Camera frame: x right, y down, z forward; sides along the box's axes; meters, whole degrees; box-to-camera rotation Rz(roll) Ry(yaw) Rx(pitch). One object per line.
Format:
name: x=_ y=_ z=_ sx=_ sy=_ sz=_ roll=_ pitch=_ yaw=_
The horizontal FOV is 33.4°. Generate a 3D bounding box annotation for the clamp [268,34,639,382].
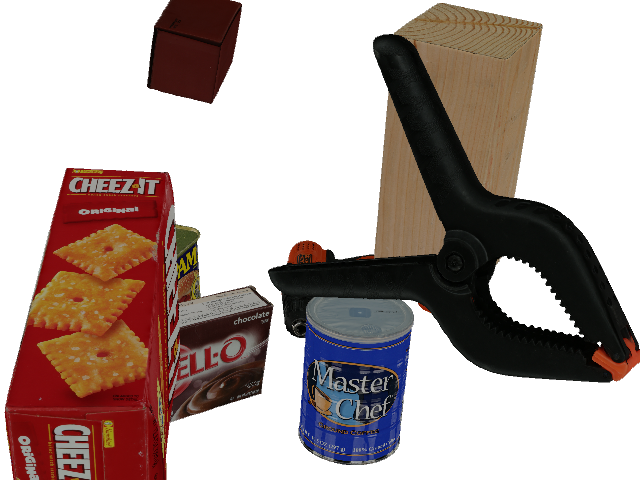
clamp: x=0.077 y=-0.002 z=0.562 sx=0.210 sy=0.165 sz=0.036 roll=29 pitch=25 yaw=25

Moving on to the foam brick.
foam brick: x=-0.096 y=-0.149 z=0.813 sx=0.053 sy=0.051 sz=0.078 roll=14 pitch=35 yaw=1

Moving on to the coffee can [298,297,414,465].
coffee can: x=0.033 y=0.130 z=1.037 sx=0.103 sy=0.140 sz=0.103 roll=3 pitch=23 yaw=-2

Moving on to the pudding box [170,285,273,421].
pudding box: x=-0.096 y=0.090 z=0.837 sx=0.113 sy=0.090 sz=0.039 roll=-15 pitch=39 yaw=-34

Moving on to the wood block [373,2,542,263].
wood block: x=0.107 y=-0.072 z=0.855 sx=0.091 sy=0.206 sz=0.090 roll=18 pitch=34 yaw=23

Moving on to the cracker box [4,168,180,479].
cracker box: x=-0.117 y=0.082 z=0.593 sx=0.072 sy=0.164 sz=0.213 roll=1 pitch=33 yaw=-5

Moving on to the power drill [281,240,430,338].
power drill: x=0.049 y=0.053 z=1.238 sx=0.187 sy=0.057 sz=0.184 roll=-1 pitch=28 yaw=2

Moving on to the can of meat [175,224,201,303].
can of meat: x=-0.157 y=0.043 z=1.036 sx=0.057 sy=0.084 sz=0.102 roll=9 pitch=27 yaw=19
